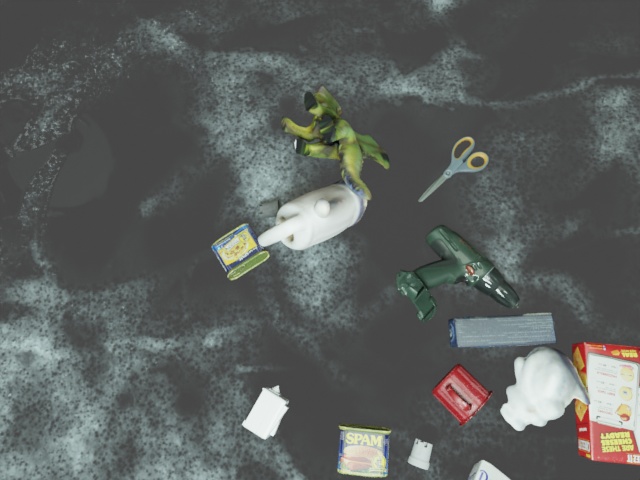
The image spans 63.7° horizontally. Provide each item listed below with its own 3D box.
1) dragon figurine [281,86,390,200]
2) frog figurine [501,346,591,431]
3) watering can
[{"bbox_3d":[0.068,-0.209,1.115,0.120,0.243,0.418,-54,51,31],"label":"dragon figurine"},{"bbox_3d":[0.416,0.285,0.997,0.159,0.120,0.140,-25,40,5],"label":"frog figurine"},{"bbox_3d":[0.003,-0.052,1.028,0.227,0.344,0.104,-26,91,-29],"label":"watering can"}]
